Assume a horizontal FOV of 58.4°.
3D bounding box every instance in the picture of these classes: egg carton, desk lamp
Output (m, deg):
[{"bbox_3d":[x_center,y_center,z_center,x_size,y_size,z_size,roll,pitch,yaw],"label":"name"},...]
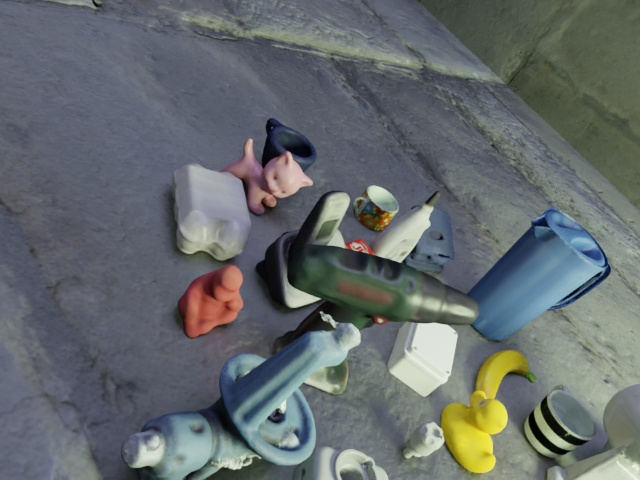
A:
[{"bbox_3d":[-0.155,-0.041,0.809,0.107,0.069,0.150,13,41,-33],"label":"egg carton"},{"bbox_3d":[0.430,0.322,0.796,0.118,0.213,0.204,40,34,4],"label":"desk lamp"}]

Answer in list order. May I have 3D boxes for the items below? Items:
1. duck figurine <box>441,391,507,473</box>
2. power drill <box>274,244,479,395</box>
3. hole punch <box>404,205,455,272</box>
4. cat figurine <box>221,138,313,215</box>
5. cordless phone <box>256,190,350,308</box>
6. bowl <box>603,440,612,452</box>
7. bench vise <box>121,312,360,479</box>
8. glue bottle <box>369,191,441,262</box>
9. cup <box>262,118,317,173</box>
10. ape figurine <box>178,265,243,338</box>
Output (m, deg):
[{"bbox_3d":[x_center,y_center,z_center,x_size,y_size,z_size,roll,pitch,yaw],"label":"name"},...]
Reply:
[{"bbox_3d":[0.223,0.259,0.792,0.078,0.086,0.104,18,39,-28],"label":"duck figurine"},{"bbox_3d":[0.047,0.099,0.707,0.230,0.208,0.075,26,35,-18],"label":"power drill"},{"bbox_3d":[0.206,-0.002,1.082,0.109,0.091,0.101,9,43,-36],"label":"hole punch"},{"bbox_3d":[-0.081,-0.107,0.914,0.128,0.117,0.067,42,34,6],"label":"cat figurine"},{"bbox_3d":[0.007,0.003,0.805,0.094,0.185,0.148,49,35,17],"label":"cordless phone"},{"bbox_3d":[0.505,0.391,0.910,0.168,0.074,0.167,25,36,-19],"label":"bowl"},{"bbox_3d":[-0.060,0.162,0.522,0.121,0.219,0.208,46,34,12],"label":"bench vise"},{"bbox_3d":[0.152,-0.021,0.979,0.078,0.173,0.037,2,48,-42],"label":"glue bottle"},{"bbox_3d":[-0.073,-0.142,0.983,0.092,0.095,0.117,-10,56,-48],"label":"cup"},{"bbox_3d":[-0.125,0.065,0.691,0.078,0.092,0.076,20,38,-25],"label":"ape figurine"}]
